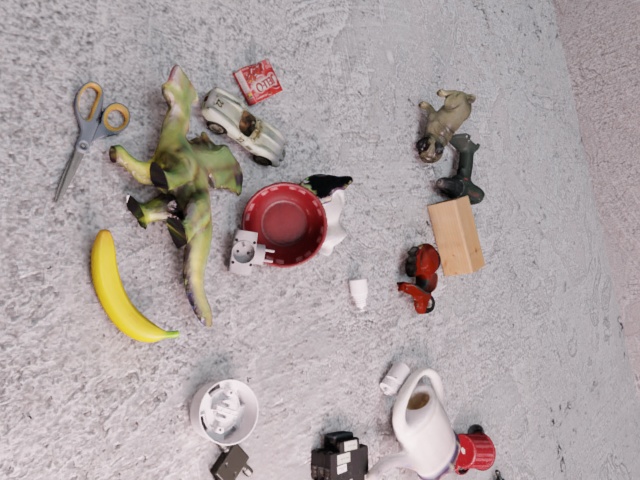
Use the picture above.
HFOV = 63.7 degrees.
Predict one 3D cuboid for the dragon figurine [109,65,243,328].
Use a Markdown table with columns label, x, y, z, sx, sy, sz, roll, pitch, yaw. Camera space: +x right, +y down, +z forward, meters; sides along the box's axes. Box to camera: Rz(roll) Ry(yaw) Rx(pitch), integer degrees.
| label | x | y | z | sx | sy | sz | roll | pitch | yaw |
| --- | --- | --- | --- | --- | --- | --- | --- | --- | --- |
| dragon figurine | -0.200 | -0.085 | 0.876 | 0.247 | 0.122 | 0.405 | -40 | 118 | -52 |

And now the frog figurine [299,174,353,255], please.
| label | x | y | z | sx | sy | sz | roll | pitch | yaw |
| --- | --- | --- | --- | --- | --- | --- | --- | --- | --- |
| frog figurine | 0.003 | -0.055 | 1.087 | 0.140 | 0.123 | 0.155 | -58 | 158 | -46 |

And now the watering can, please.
| label | x | y | z | sx | sy | sz | roll | pitch | yaw |
| --- | --- | --- | --- | --- | --- | --- | --- | --- | --- |
| watering can | 0.213 | 0.448 | 1.147 | 0.354 | 0.103 | 0.222 | -46 | 114 | -45 |
